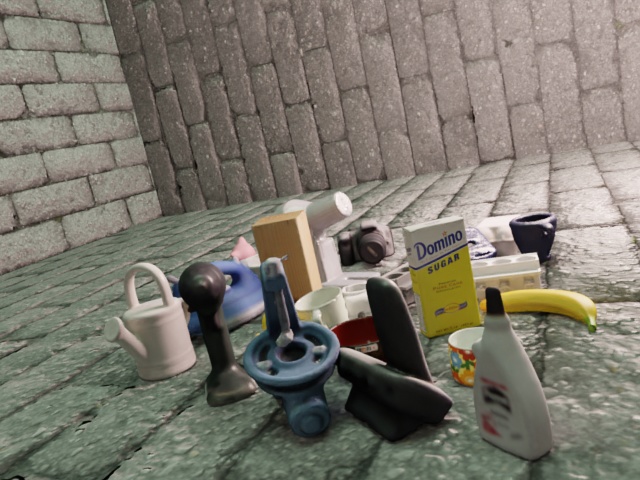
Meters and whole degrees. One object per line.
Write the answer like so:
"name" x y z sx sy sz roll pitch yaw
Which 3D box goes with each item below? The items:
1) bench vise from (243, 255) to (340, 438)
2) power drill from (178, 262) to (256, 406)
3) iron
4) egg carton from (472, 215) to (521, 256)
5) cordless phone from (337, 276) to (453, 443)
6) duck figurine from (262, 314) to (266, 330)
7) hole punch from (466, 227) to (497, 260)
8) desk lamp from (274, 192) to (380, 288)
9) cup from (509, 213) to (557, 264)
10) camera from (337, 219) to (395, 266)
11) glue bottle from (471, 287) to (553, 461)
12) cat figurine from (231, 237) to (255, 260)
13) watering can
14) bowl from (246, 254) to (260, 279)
"bench vise" -0.057 0.121 0.743 0.122 0.220 0.206 -18 13 -27
"power drill" -0.156 0.127 0.844 0.076 0.208 0.229 -15 12 -13
"iron" -0.204 0.104 1.183 0.118 0.141 0.259 -2 15 41
"egg carton" 0.406 -0.010 1.290 0.107 0.069 0.151 -6 13 28
"cordless phone" 0.074 0.124 0.679 0.094 0.185 0.147 -19 13 -30
"duck figurine" -0.071 0.156 0.927 0.104 0.086 0.078 -2 15 40
"hole punch" 0.299 0.027 1.165 0.109 0.091 0.101 -14 11 -10
"desk lamp" 0.012 0.005 1.263 0.202 0.214 0.118 -4 14 36
"cup" 0.433 0.002 1.136 0.091 0.095 0.117 -13 11 -5
"camera" 0.112 0.009 1.428 0.143 0.101 0.137 -11 11 7
"glue bottle" 0.183 0.128 0.573 0.037 0.173 0.077 -19 14 -32
"cat figurine" -0.179 0.046 1.509 0.128 0.118 0.067 -18 13 -29
"watering can" -0.287 0.135 0.982 0.101 0.194 0.173 -11 11 8
"bowl" -0.110 0.075 1.404 0.167 0.075 0.167 -12 11 3
